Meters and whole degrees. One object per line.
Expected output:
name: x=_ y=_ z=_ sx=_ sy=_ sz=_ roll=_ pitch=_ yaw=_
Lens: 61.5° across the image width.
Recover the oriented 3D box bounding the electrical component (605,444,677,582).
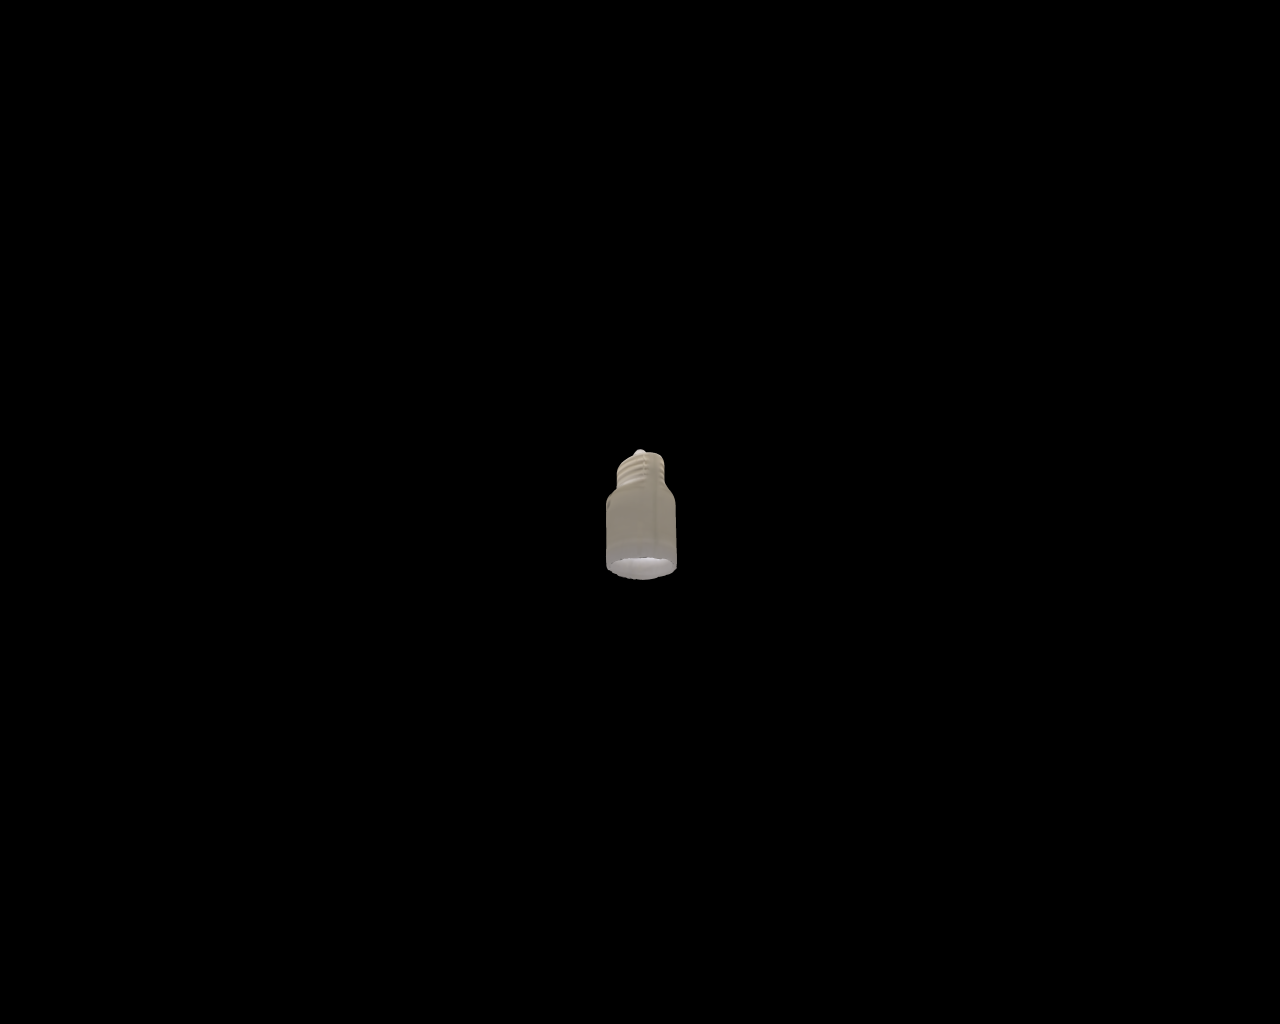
electrical component: x=0.001 y=-0.003 z=0.650 sx=0.043 sy=0.081 sz=0.043 roll=0 pitch=-22 yaw=0
